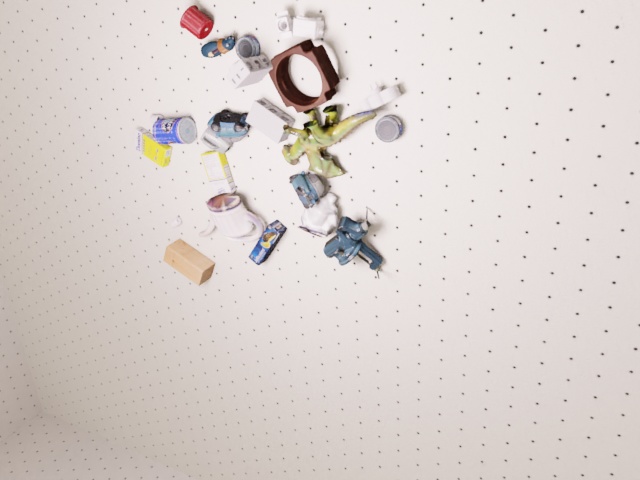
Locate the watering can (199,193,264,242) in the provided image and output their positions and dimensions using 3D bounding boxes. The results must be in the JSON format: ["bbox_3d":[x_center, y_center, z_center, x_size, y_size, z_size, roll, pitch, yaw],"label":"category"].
[{"bbox_3d":[-0.384,-0.080,2.049,0.347,0.106,0.220,0,130,28],"label":"watering can"}]

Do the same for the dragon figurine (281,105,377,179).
[{"bbox_3d":[0.024,-0.320,1.748,0.410,0.125,0.237,5,133,31],"label":"dragon figurine"}]

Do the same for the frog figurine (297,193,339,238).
[{"bbox_3d":[0.006,-0.093,1.857,0.138,0.121,0.160,18,83,31],"label":"frog figurine"}]
